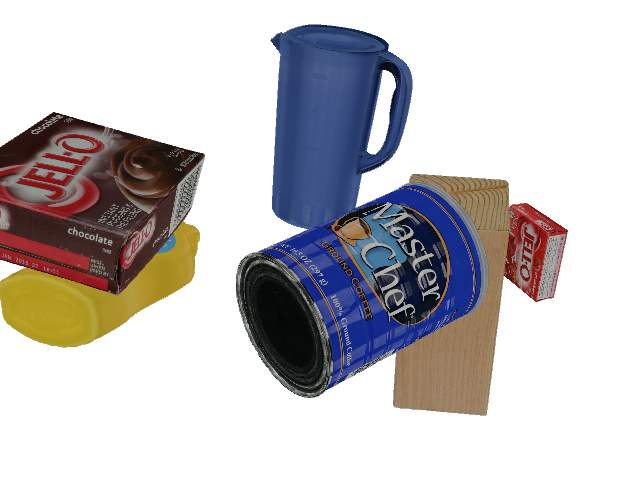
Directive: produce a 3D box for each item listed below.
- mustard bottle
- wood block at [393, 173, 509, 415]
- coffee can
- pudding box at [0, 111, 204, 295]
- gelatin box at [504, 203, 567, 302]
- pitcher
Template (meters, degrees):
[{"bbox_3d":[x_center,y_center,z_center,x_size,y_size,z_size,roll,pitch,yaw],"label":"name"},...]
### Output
[{"bbox_3d":[-0.157,0.023,0.852,0.096,0.058,0.191,5,20,28],"label":"mustard bottle"},{"bbox_3d":[0.118,0.052,0.983,0.091,0.206,0.090,4,33,7],"label":"wood block"},{"bbox_3d":[0.029,0.031,0.723,0.140,0.103,0.103,-24,13,-30],"label":"coffee can"},{"bbox_3d":[-0.119,-0.022,0.533,0.090,0.039,0.113,17,24,6],"label":"pudding box"},{"bbox_3d":[0.237,0.013,1.200,0.030,0.089,0.073,-10,31,-25],"label":"gelatin box"},{"bbox_3d":[0.013,-0.138,1.329,0.144,0.243,0.149,-3,25,-22],"label":"pitcher"}]
